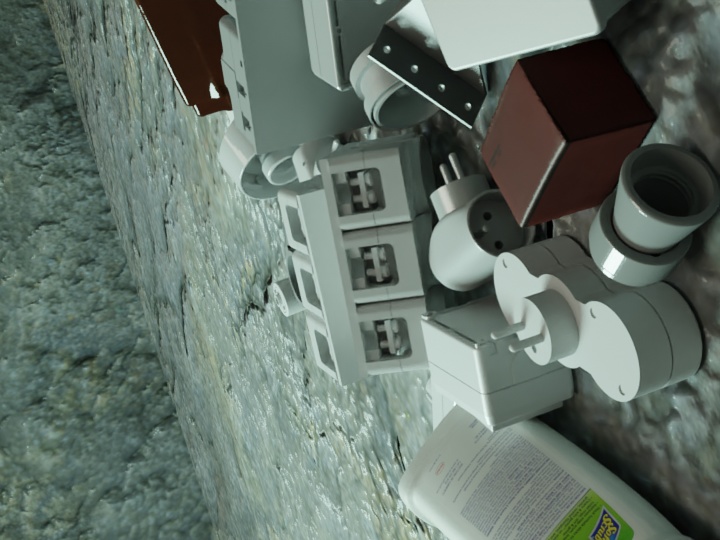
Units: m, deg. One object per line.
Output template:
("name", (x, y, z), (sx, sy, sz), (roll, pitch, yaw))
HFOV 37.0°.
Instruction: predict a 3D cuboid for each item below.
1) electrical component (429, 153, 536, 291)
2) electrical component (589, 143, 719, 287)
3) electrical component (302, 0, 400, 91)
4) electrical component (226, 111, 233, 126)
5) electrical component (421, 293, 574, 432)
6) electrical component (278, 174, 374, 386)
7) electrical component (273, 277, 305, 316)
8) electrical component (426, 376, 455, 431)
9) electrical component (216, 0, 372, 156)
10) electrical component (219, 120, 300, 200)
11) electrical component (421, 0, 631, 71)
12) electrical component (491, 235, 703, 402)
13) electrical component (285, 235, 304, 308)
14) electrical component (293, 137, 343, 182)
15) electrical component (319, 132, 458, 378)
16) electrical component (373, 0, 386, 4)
("electrical component", (0.068, -0.034, 0.669), (0.077, 0.044, 0.079), (131, 121, -69))
("electrical component", (0.132, -0.024, 0.490), (0.055, 0.045, 0.045), (102, 146, -57))
("electrical component", (-0.003, -0.178, 0.723), (0.061, 0.062, 0.096), (-136, 34, -57))
("electrical component", (-0.094, -0.143, 1.037), (0.095, 0.054, 0.059), (110, 139, -62))
("electrical component", (0.083, 0.055, 0.679), (0.096, 0.062, 0.061), (-153, 49, -66))
("electrical component", (0.000, 0.000, 0.829), (0.062, 0.089, 0.150), (-155, 51, -67))
("electrical component", (-0.050, 0.018, 1.030), (0.044, 0.065, 0.044), (57, 159, 35))
("electrical component", (0.072, 0.091, 0.769), (0.075, 0.047, 0.083), (-131, 29, -51))
("electrical component", (-0.046, -0.189, 0.769), (0.060, 0.105, 0.186), (-131, 30, -52))
("electrical component", (-0.077, -0.112, 0.952), (0.064, 0.099, 0.099), (57, 157, 25))
("electrical component", (0.070, -0.147, 0.488), (0.100, 0.048, 0.099), (-5, 117, 47))
("electrical component", (0.106, 0.027, 0.566), (0.138, 0.074, 0.052), (-143, 40, -61))
("electrical component", (-0.032, 0.001, 0.980), (0.050, 0.056, 0.089), (141, 111, -71))
("electrical component", (-0.021, -0.078, 0.896), (0.079, 0.043, 0.077), (108, 141, -61))
("electrical component", (0.025, -0.013, 0.741), (0.089, 0.062, 0.150), (-50, -50, -72))
("electrical component", (0.001, -0.222, 0.602), (0.108, 0.056, 0.108), (53, 174, 7))
